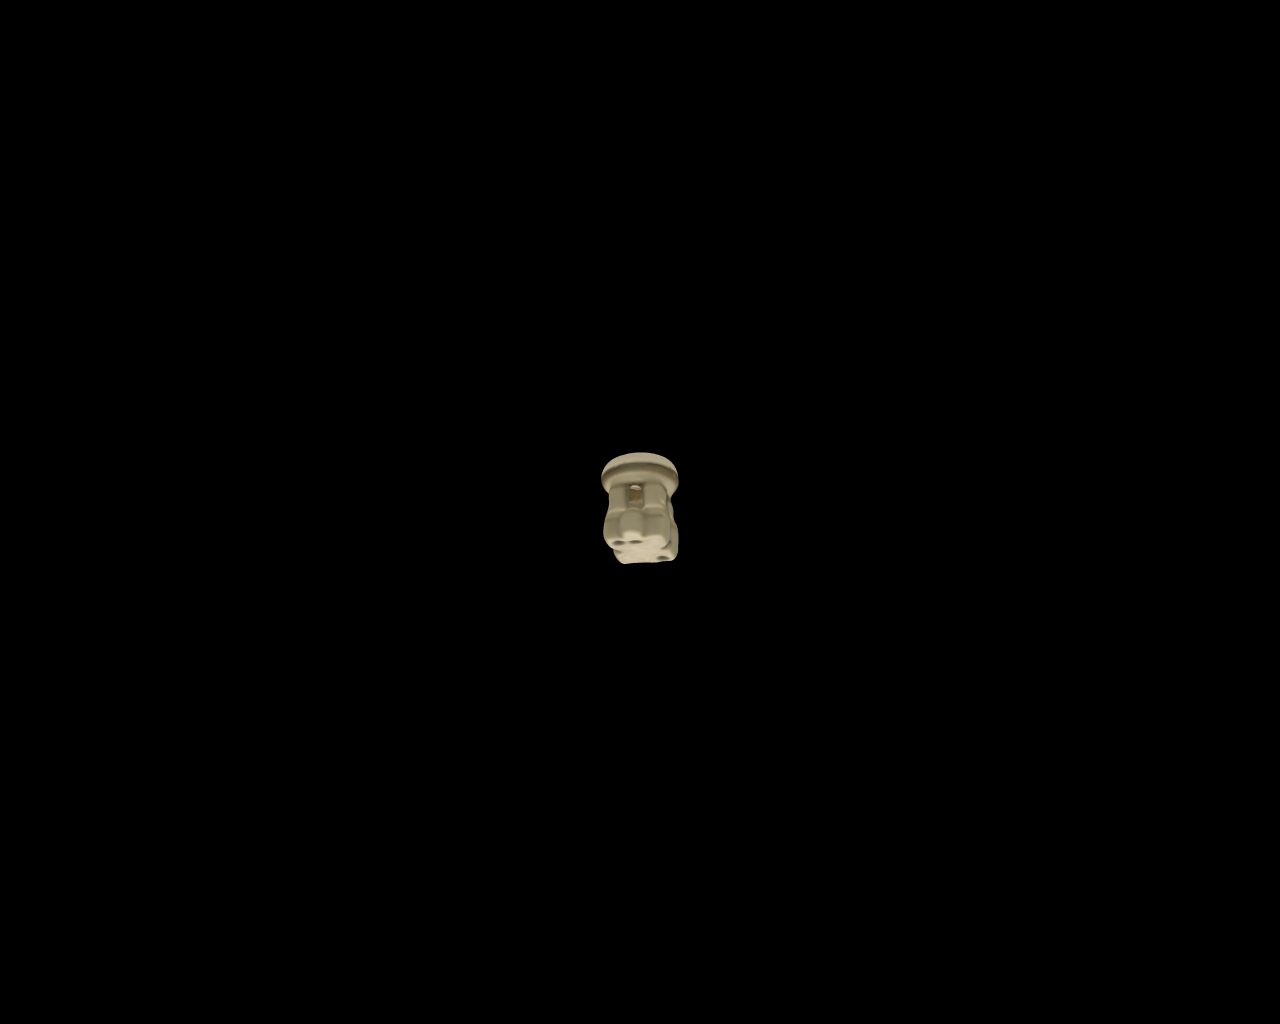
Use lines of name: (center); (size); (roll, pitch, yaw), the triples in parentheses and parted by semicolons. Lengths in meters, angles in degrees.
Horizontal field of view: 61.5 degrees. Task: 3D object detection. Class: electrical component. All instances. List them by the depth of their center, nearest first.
electrical component: (0.001, -0.003, 0.650); (0.048, 0.055, 0.066); (-5, -24, 10)
